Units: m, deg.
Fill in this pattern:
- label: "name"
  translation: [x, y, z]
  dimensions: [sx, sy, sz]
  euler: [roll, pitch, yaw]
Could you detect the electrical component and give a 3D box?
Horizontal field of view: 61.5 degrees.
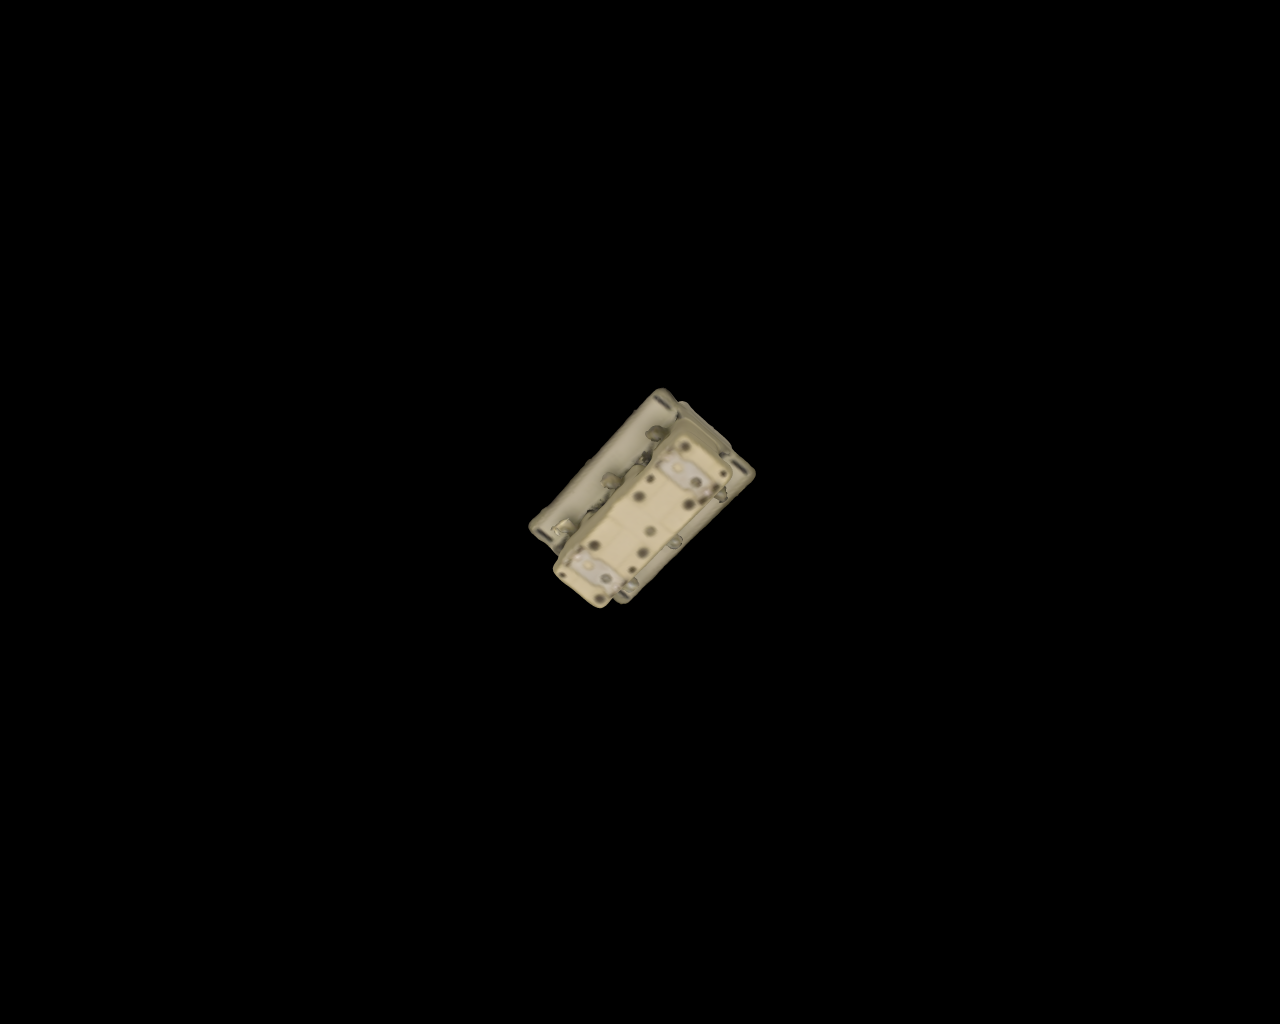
- label: "electrical component"
  translation: [0.001, -0.003, 0.650]
  dimensions: [0.078, 0.121, 0.063]
  euler: [41, 16, -14]
